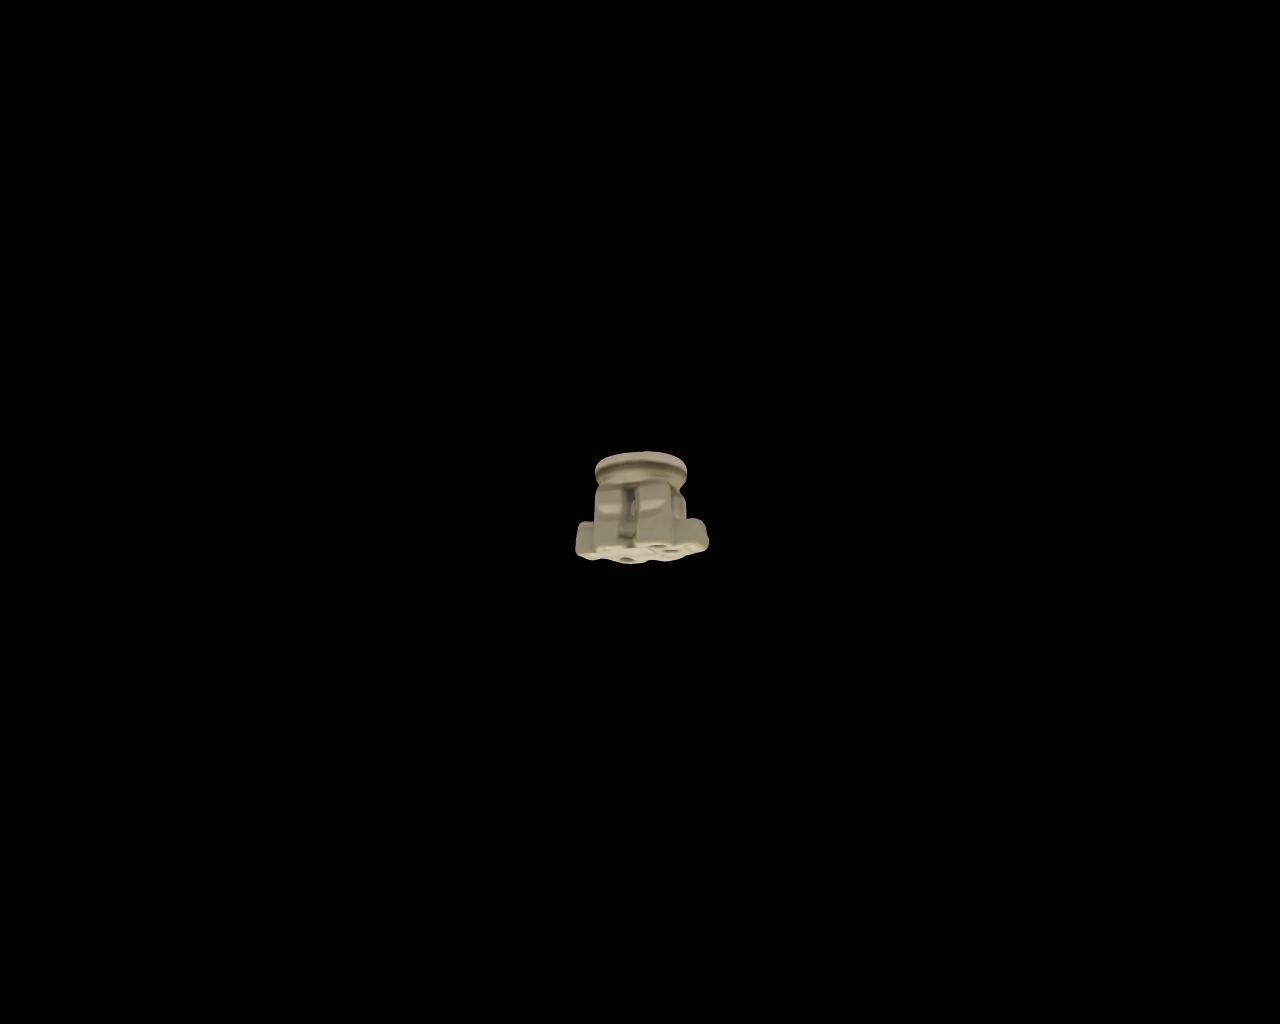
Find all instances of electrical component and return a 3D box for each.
[{"bbox_3d":[0.001,-0.003,0.650,0.078,0.057,0.058,-5,-15,18],"label":"electrical component"}]
